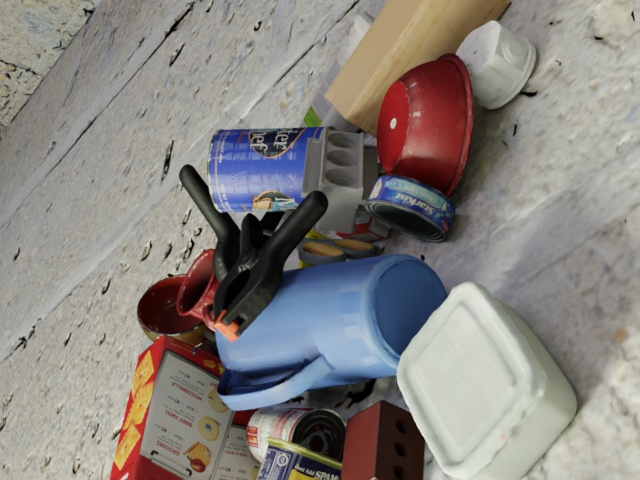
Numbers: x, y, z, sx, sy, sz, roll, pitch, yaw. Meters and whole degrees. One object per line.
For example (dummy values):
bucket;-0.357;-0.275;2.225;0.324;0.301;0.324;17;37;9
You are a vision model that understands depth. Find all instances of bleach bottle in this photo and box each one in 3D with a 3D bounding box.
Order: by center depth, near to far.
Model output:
bleach bottle;0.017;-0.159;1.350;0.251;0.068;0.102;-56;26;17

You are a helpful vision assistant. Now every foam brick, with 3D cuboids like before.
foam brick;0.055;0.191;0.939;0.051;0.053;0.078;-36;36;42

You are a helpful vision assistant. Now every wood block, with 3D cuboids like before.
wood block;0.107;-0.214;1.205;0.206;0.090;0.091;-55;26;12

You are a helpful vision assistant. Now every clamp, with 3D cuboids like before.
clamp;-0.053;0.021;1.054;0.120;0.039;0.171;-29;33;41
clamp;-0.103;0.001;1.327;0.036;0.164;0.210;-40;42;43

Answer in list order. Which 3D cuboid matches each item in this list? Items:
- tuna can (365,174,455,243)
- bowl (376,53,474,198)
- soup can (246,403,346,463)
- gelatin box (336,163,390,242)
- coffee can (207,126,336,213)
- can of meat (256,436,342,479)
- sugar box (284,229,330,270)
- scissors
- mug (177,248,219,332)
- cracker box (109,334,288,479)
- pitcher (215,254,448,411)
tuna can;0.090;-0.031;1.059;0.086;0.086;0.033;-1;62;61
bowl;0.099;-0.114;1.093;0.162;0.055;0.162;-175;90;-73
soup can;-0.023;0.197;1.061;0.102;0.068;0.068;-7;58;60
gelatin box;0.060;-0.042;1.190;0.073;0.030;0.089;-8;57;61
coffee can;-0.052;-0.084;1.278;0.140;0.103;0.102;0;55;15
can of meat;-0.013;0.235;0.968;0.058;0.102;0.084;-5;62;59
sugar box;-0.040;0.080;1.236;0.094;0.048;0.176;-26;46;47
scissors;-0.008;0.001;1.203;0.202;0.096;0.016;-151;60;-64
mug;-0.122;0.076;1.348;0.093;0.081;0.117;-49;28;26
cracker box;-0.126;0.227;1.111;0.072;0.164;0.213;-39;33;43
pitcher;0.006;0.091;1.043;0.243;0.144;0.149;-16;71;53
